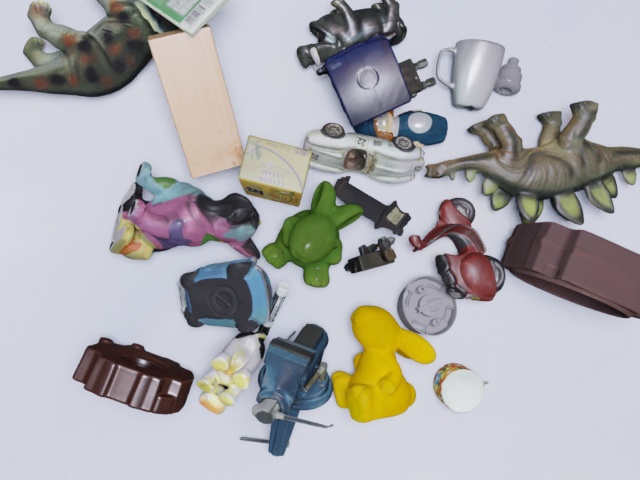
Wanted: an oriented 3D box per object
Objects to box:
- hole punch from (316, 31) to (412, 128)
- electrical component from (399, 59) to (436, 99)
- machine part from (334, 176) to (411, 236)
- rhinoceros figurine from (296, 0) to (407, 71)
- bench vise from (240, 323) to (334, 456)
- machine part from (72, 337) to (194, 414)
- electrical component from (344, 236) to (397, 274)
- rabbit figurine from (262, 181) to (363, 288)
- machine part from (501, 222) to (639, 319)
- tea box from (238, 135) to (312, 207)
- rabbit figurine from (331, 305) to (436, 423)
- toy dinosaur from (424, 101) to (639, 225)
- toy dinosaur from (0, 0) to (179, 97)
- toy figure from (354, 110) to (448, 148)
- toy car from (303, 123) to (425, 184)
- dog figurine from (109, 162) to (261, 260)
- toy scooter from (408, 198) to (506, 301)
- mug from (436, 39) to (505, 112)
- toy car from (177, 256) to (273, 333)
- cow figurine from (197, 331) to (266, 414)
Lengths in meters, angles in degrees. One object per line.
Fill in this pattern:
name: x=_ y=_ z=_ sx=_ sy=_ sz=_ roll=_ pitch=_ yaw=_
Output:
hole punch: x=0.076 y=-0.252 z=0.858 sx=0.142 sy=0.092 sz=0.115 roll=-22 pitch=122 yaw=10
electrical component: x=0.150 y=-0.275 z=0.929 sx=0.094 sy=0.021 sz=0.063 roll=-22 pitch=90 yaw=-4
machine part: x=0.085 y=-0.057 z=0.897 sx=0.139 sy=0.084 sz=0.039 roll=31 pitch=127 yaw=6
rhinoceros figurine: x=0.050 y=-0.344 z=0.906 sx=0.190 sy=0.073 sz=0.112 roll=-18 pitch=100 yaw=-6
bench vise: x=-0.048 y=0.246 z=0.823 sx=0.129 sy=0.224 sz=0.240 roll=13 pitch=114 yaw=1
machine part: x=-0.276 y=0.203 z=0.813 sx=0.179 sy=0.179 sz=0.056 roll=22 pitch=85 yaw=-3
electrical component: x=0.085 y=0.024 z=0.879 sx=0.078 sy=0.102 sz=0.045 roll=-12 pitch=85 yaw=-14
rabbit figurine: x=-0.002 y=-0.003 z=0.835 sx=0.121 sy=0.170 sz=0.159 roll=38 pitch=87 yaw=-2
machine part: x=0.404 y=0.048 z=0.842 sx=0.201 sy=0.201 sz=0.087 roll=25 pitch=89 yaw=-2
tea box: x=-0.068 y=-0.101 z=0.835 sx=0.098 sy=0.169 sz=0.068 roll=13 pitch=87 yaw=-2
rabbit figurine: x=0.100 y=0.188 z=0.859 sx=0.162 sy=0.122 sz=0.173 roll=-6 pitch=87 yaw=-9
toy dinosaur: x=0.409 y=-0.125 z=0.904 sx=0.472 sy=0.105 sz=0.198 roll=-8 pitch=95 yaw=-3
toy dinosaur: x=-0.344 y=-0.310 z=0.860 sx=0.405 sy=0.131 sz=0.192 roll=-43 pitch=90 yaw=2
toy figure: x=0.135 y=-0.192 z=0.910 sx=0.155 sy=0.057 sz=0.064 roll=3 pitch=49 yaw=-2
toy car: x=0.072 y=-0.139 z=0.887 sx=0.202 sy=0.073 sz=0.056 roll=10 pitch=53 yaw=-3
dog figurine: x=-0.202 y=-0.020 z=0.858 sx=0.219 sy=0.191 sz=0.108 roll=20 pitch=47 yaw=-26
toy scooter: x=0.218 y=0.024 z=0.882 sx=0.135 sy=0.075 sz=0.184 roll=-15 pitch=79 yaw=-26
mug: x=0.250 y=-0.276 z=0.907 sx=0.110 sy=0.081 sz=0.107 roll=7 pitch=96 yaw=-9
toy car: x=-0.139 y=0.085 z=0.855 sx=0.162 sy=0.103 sz=0.109 roll=-7 pitch=95 yaw=21
cow figurine: x=-0.140 y=0.207 z=0.851 sx=0.068 sy=0.167 sz=0.098 roll=36 pitch=44 yaw=0
